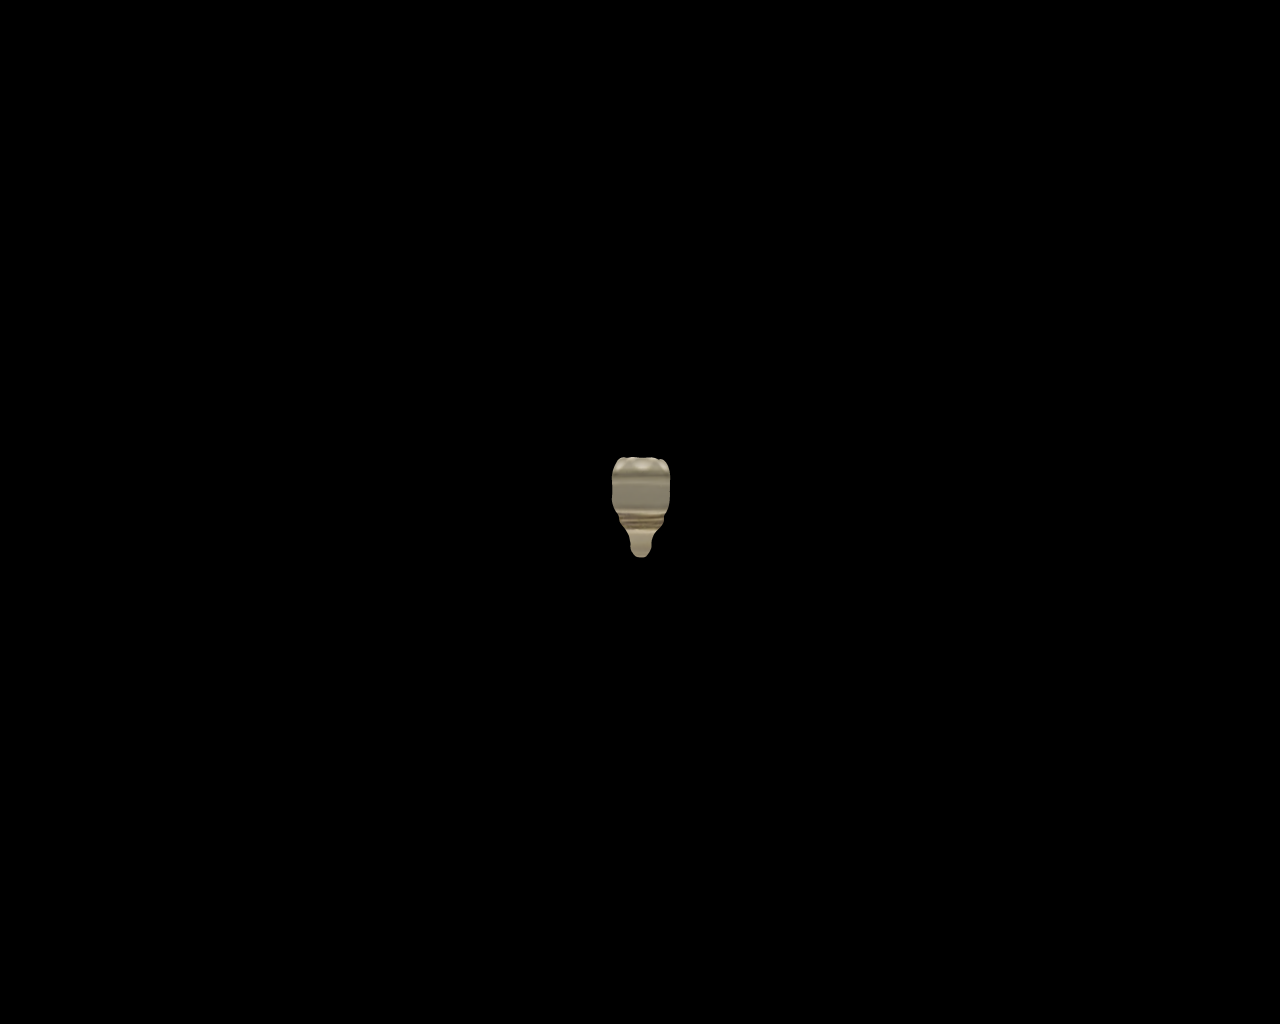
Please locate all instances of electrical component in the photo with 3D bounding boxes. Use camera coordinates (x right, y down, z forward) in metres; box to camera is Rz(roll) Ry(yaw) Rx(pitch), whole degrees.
[{"bbox_3d":[0.001,-0.003,0.650,0.035,0.061,0.035,0,0,0],"label":"electrical component"}]
